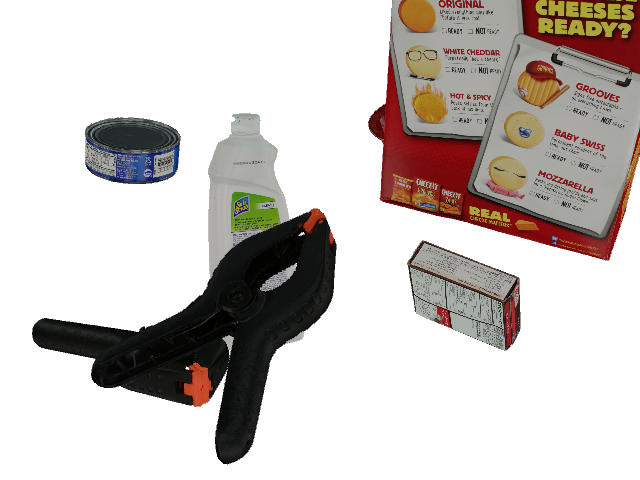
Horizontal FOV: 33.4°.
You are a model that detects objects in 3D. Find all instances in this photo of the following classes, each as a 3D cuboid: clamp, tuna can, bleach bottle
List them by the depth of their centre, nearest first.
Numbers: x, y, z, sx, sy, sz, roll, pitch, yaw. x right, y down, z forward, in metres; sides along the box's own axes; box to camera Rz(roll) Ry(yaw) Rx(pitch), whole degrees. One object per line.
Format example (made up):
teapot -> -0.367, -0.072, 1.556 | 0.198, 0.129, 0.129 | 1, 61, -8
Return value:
clamp -> -0.041, 0.052, 0.633 | 0.120, 0.171, 0.039 | 36, -20, 33
clamp -> -0.125, 0.086, 0.874 | 0.164, 0.036, 0.210 | -11, 16, -32
tuna can -> -0.171, -0.082, 0.972 | 0.086, 0.034, 0.086 | 6, 25, -3
bleach bottle -> -0.071, -0.011, 1.157 | 0.102, 0.251, 0.068 | -7, 16, -27

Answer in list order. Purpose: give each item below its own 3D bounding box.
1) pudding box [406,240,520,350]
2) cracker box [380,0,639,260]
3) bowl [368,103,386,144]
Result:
pudding box -> 0.148, 0.056, 1.091 | 0.114, 0.039, 0.090 | 20, -33, 26
cracker box -> 0.129, -0.105, 0.679 | 0.164, 0.214, 0.072 | 16, 42, 17
bowl -> 0.124, -0.085, 0.898 | 0.162, 0.055, 0.162 | -9, 25, 4
